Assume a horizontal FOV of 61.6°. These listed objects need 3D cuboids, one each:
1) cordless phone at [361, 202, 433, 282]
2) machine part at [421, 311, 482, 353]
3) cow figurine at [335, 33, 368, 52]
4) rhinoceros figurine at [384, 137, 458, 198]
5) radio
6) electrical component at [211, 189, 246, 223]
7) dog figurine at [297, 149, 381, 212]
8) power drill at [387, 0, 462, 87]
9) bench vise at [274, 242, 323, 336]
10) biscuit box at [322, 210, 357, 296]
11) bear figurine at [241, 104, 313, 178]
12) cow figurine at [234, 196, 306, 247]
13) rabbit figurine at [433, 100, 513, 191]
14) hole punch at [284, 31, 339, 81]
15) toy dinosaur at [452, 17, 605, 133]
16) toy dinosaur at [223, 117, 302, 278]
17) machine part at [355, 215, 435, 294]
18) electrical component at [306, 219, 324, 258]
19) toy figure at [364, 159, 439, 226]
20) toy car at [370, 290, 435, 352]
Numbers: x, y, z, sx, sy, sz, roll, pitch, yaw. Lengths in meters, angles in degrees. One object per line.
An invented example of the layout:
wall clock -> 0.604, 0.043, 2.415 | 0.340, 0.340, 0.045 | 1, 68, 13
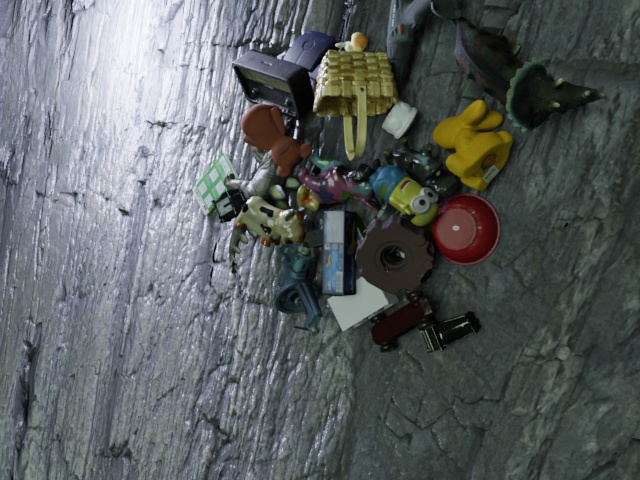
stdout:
cordless phone -> 0.204, -0.001, 1.241 | 0.184, 0.088, 0.146 | 43, 113, 15
machine part -> 0.287, 0.200, 1.196 | 0.139, 0.039, 0.084 | -25, 71, 35
cow figurine -> 0.062, -0.431, 1.337 | 0.098, 0.068, 0.167 | 27, 104, 44
rhinoceros figurine -> 0.223, -0.155, 1.196 | 0.191, 0.073, 0.111 | 37, 155, 42
radio -> -0.121, -0.408, 1.420 | 0.230, 0.131, 0.073 | 30, 63, 35
electrical component -> -0.232, -0.099, 1.444 | 0.119, 0.048, 0.075 | -29, 83, 35
dog figurine -> 0.058, -0.121, 1.316 | 0.219, 0.108, 0.191 | 23, 142, 15
power drill -> 0.220, -0.476, 1.181 | 0.207, 0.086, 0.232 | 166, 106, -70
bench vise -> -0.042, 0.128, 1.370 | 0.223, 0.129, 0.241 | -57, 41, 31
biscuit box -> 0.047, 0.032, 1.279 | 0.059, 0.062, 0.202 | -1, 86, 32
bear figurine -> -0.105, -0.251, 1.353 | 0.196, 0.132, 0.120 | 44, 100, 7
cow figurine -> -0.115, -0.049, 1.367 | 0.195, 0.085, 0.127 | 31, 111, 25
rabbit figurine -> 0.309, -0.213, 1.132 | 0.162, 0.122, 0.173 | -59, 41, 18
hole punch -> -0.018, -0.477, 1.382 | 0.142, 0.092, 0.115 | 32, 105, 36
toy dinosaur -> 0.344, -0.342, 1.054 | 0.405, 0.192, 0.131 | 48, 114, 24
toy dinosaur -> -0.172, -0.119, 1.486 | 0.199, 0.105, 0.471 | 42, 114, 27
machine part -> 0.166, 0.035, 1.198 | 0.180, 0.056, 0.179 | 5, 111, 12
electrical component -> -0.003, -0.004, 1.324 | 0.063, 0.021, 0.094 | -9, 83, 5
toy figure -> 0.180, -0.103, 1.171 | 0.180, 0.089, 0.082 | 37, 89, 23
toy car -> 0.192, 0.189, 1.242 | 0.202, 0.053, 0.089 | -43, 53, 41
